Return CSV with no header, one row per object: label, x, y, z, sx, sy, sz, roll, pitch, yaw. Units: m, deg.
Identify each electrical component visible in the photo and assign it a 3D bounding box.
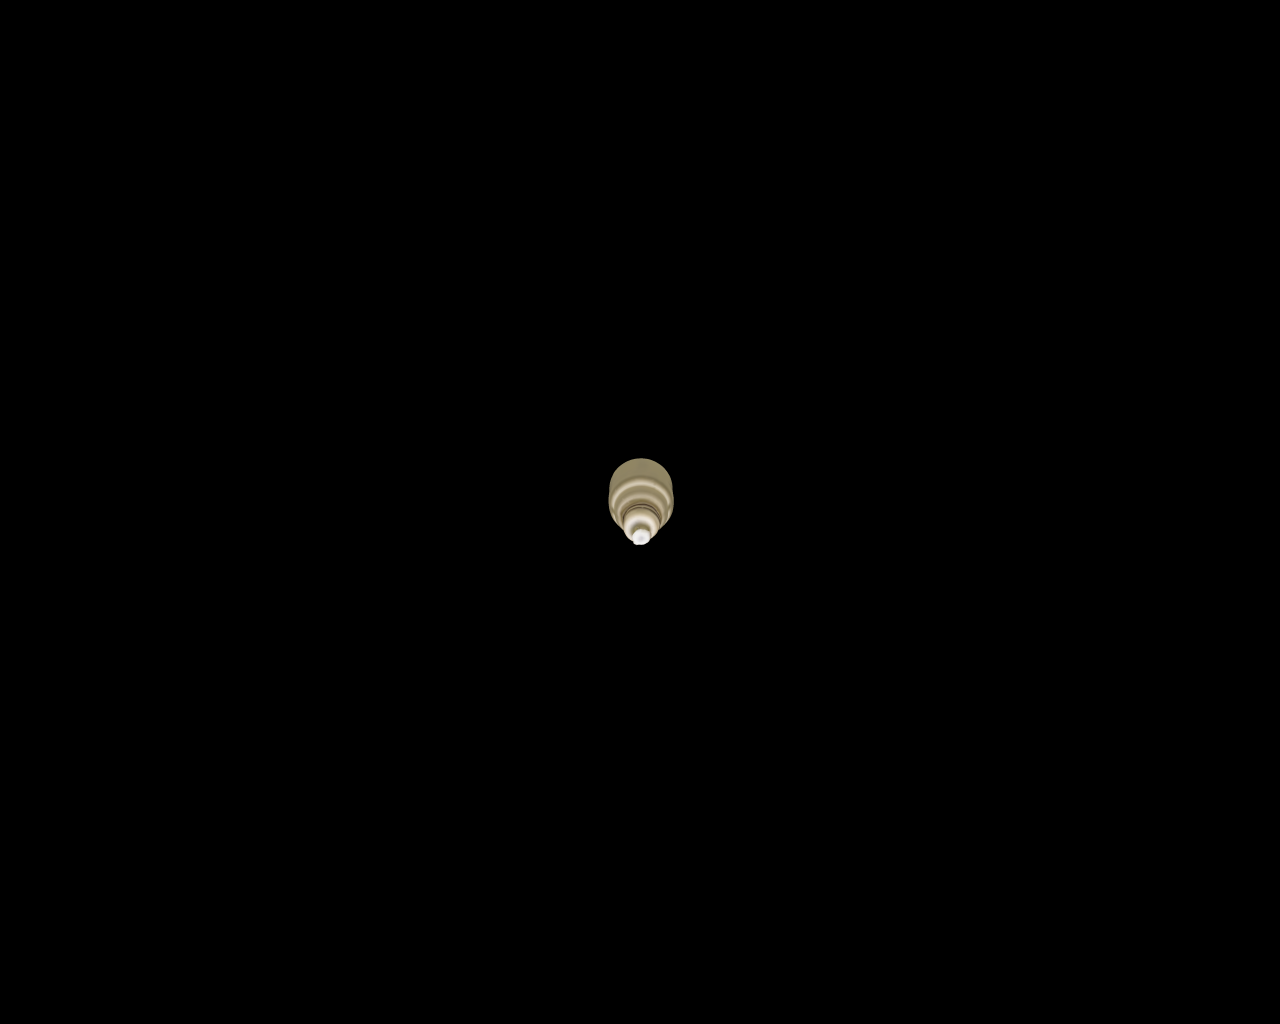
electrical component,0.001,-0.003,0.650,0.040,0.040,0.078,0,27,0
